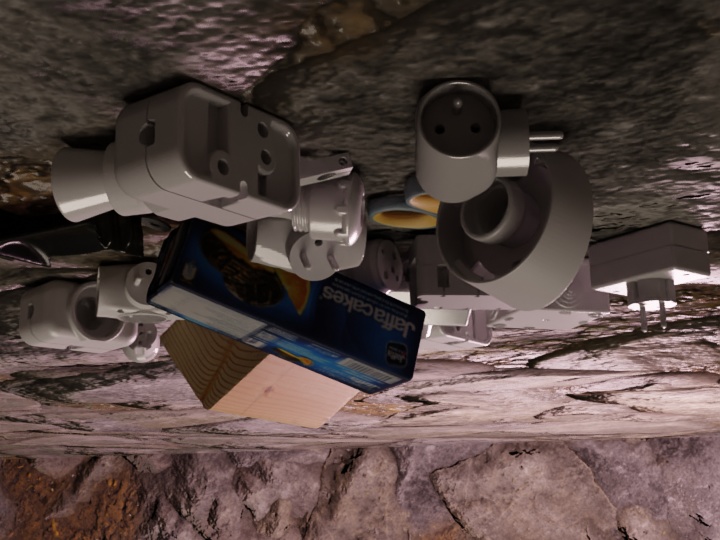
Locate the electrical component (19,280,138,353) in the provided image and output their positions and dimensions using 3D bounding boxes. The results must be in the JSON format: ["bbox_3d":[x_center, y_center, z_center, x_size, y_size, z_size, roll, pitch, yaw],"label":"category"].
[{"bbox_3d":[-0.254,0.042,0.983,0.095,0.053,0.059,12,161,-41],"label":"electrical component"}]

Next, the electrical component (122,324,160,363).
[{"bbox_3d":[-0.233,0.073,1.142,0.040,0.040,0.046,1,160,-11],"label":"electrical component"}]

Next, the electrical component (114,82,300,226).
[{"bbox_3d":[-0.085,-0.060,0.589,0.059,0.053,0.095,-11,163,35],"label":"electrical component"}]

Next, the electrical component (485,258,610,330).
[{"bbox_3d":[0.164,0.022,0.949,0.100,0.048,0.100,3,166,-15],"label":"electrical component"}]

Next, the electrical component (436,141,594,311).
[{"bbox_3d":[0.095,-0.029,0.645,0.064,0.099,0.099,19,156,-40],"label":"electrical component"}]

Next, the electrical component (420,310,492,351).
[{"bbox_3d":[0.076,0.045,1.020,0.059,0.053,0.095,-12,162,36],"label":"electrical component"}]

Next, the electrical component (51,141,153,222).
[{"bbox_3d":[-0.146,-0.053,0.631,0.055,0.045,0.045,-5,165,14],"label":"electrical component"}]

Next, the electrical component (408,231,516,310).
[{"bbox_3d":[0.085,-0.002,0.831,0.089,0.055,0.050,1,166,-6],"label":"electrical component"}]

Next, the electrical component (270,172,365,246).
[{"bbox_3d":[-0.029,-0.041,0.693,0.062,0.048,0.048,4,166,6],"label":"electrical component"}]

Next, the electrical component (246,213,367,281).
[{"bbox_3d":[-0.034,-0.017,0.736,0.077,0.044,0.079,3,-155,-16],"label":"electrical component"}]

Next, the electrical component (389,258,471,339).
[{"bbox_3d":[0.046,0.033,0.913,0.083,0.047,0.075,2,125,-12],"label":"electrical component"}]

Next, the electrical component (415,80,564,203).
[{"bbox_3d":[0.070,-0.069,0.587,0.079,0.043,0.077,-2,166,2],"label":"electrical component"}]

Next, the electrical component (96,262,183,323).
[{"bbox_3d":[-0.180,0.016,0.903,0.077,0.044,0.079,3,166,-17],"label":"electrical component"}]

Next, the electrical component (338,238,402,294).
[{"bbox_3d":[0.000,0.000,0.854,0.055,0.045,0.045,-9,164,29],"label":"electrical component"}]

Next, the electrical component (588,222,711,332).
[{"bbox_3d":[0.230,0.010,0.852,0.047,0.075,0.083,9,162,-36],"label":"electrical component"}]
